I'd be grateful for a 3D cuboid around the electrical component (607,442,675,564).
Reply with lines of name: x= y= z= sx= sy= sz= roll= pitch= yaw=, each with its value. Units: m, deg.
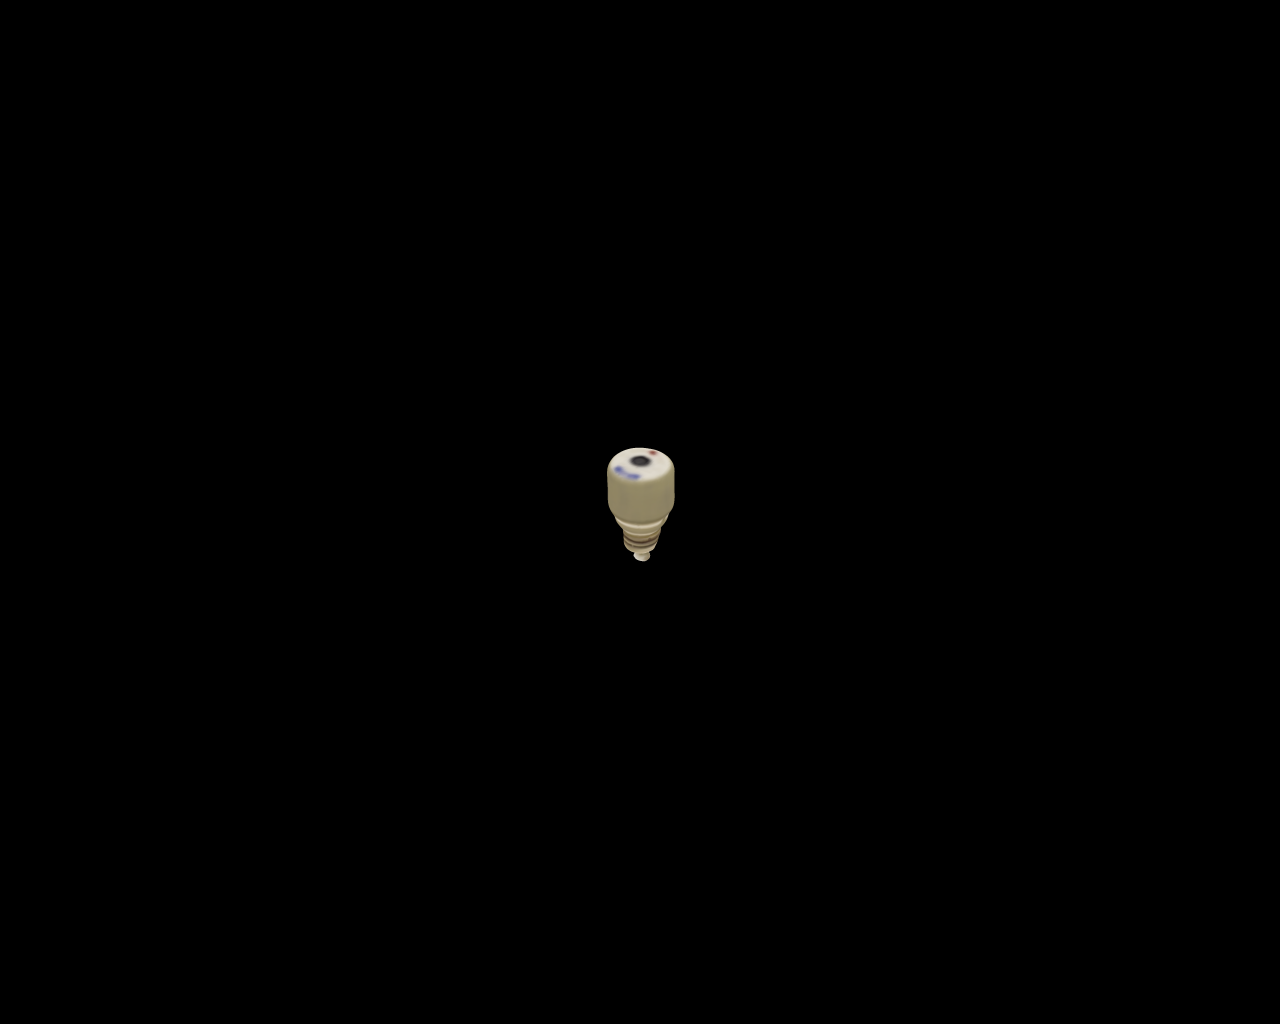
electrical component: x=0.001 y=-0.003 z=0.650 sx=0.040 sy=0.078 sz=0.040 roll=0 pitch=35 yaw=0
